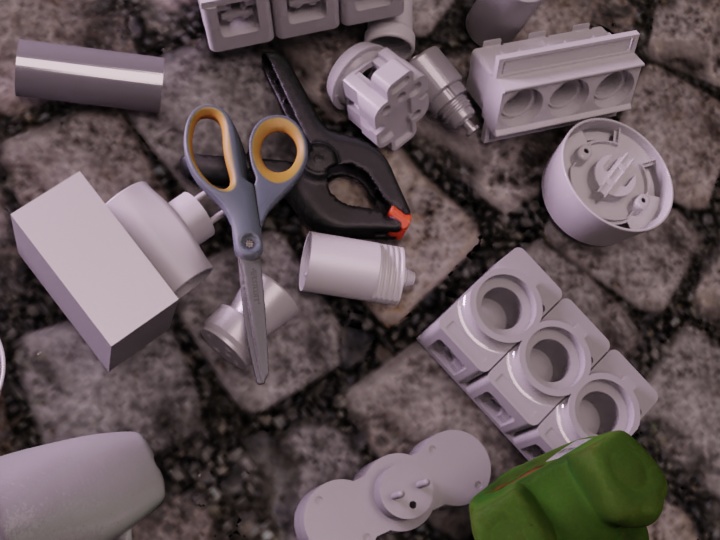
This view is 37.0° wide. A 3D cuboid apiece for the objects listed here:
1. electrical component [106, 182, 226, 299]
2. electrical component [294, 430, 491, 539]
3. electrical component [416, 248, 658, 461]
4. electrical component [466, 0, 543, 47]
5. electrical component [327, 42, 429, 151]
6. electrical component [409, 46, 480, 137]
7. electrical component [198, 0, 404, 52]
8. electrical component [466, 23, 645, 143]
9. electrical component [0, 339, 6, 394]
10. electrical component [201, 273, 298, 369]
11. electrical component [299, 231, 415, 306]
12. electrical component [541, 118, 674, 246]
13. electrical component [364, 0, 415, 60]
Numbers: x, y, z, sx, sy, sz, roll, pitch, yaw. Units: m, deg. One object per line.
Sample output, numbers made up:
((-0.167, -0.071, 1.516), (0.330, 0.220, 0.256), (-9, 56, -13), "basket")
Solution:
((-0.129, -0.028, 0.752), (0.079, 0.044, 0.077), (-37, 85, -21), "electrical component")
((0.026, 0.149, 0.722), (0.138, 0.073, 0.052), (-20, 80, -19), "electrical component")
((0.129, 0.070, 0.779), (0.089, 0.061, 0.150), (-42, 87, -21), "electrical component")
((0.126, -0.225, 0.858), (0.043, 0.077, 0.079), (34, 68, -2), "electrical component")
((0.012, -0.134, 0.807), (0.058, 0.078, 0.057), (-40, 64, -16), "electrical component")
((0.064, -0.137, 0.836), (0.040, 0.040, 0.078), (-37, 85, -21), "electrical component")
((-0.049, -0.225, 0.803), (0.150, 0.061, 0.089), (-13, 63, -6), "electrical component")
((0.150, -0.151, 0.845), (0.121, 0.078, 0.063), (-13, 48, -18), "electrical component")
((-0.274, 0.064, 0.676), (0.099, 0.064, 0.099), (4, 73, -13), "electrical component")
((-0.077, 0.035, 0.746), (0.045, 0.045, 0.055), (41, 69, 0), "electrical component")
((0.000, 0.000, 0.777), (0.081, 0.043, 0.043), (9, 72, -11), "electrical component")
((0.192, -0.068, 0.834), (0.099, 0.064, 0.099), (4, 73, -13), "electrical component")
((0.024, -0.192, 0.843), (0.040, 0.040, 0.046), (8, 67, -12), "electrical component")
